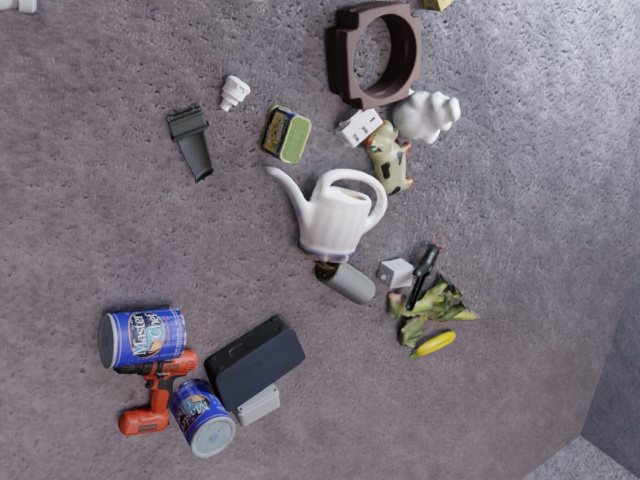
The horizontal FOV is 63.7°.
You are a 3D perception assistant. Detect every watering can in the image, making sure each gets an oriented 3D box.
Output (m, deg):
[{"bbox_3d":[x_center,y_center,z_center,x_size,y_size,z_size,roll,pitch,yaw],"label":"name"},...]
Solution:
[{"bbox_3d":[0.004,-0.058,1.157,0.347,0.105,0.221,5,111,-35],"label":"watering can"}]

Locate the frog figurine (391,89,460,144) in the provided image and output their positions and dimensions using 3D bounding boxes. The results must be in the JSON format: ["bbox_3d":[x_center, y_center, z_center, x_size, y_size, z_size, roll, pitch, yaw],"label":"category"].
[{"bbox_3d":[0.247,-0.281,1.189,0.124,0.161,0.134,-33,129,-17],"label":"frog figurine"}]

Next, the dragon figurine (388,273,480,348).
[{"bbox_3d":[0.340,0.242,1.593,0.241,0.125,0.404,-41,132,11],"label":"dragon figurine"}]
